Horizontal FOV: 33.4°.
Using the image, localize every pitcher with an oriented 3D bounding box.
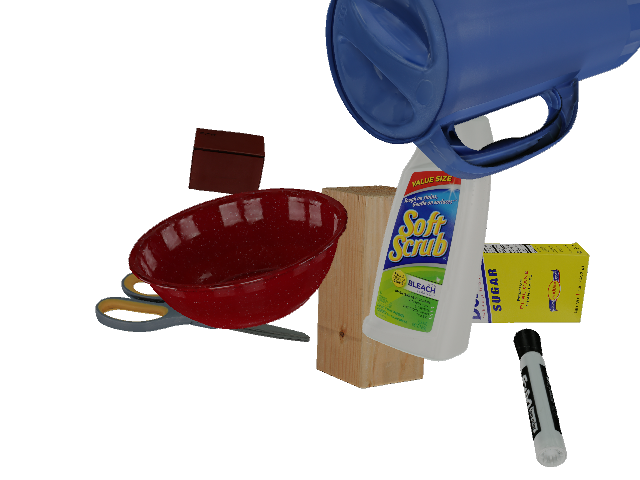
[{"bbox_3d":[0.138,-0.152,0.805,0.242,0.149,0.145,-18,34,-33],"label":"pitcher"}]

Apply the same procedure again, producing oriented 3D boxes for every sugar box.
[{"bbox_3d":[0.229,0.052,1.289,0.176,0.093,0.048,-1,20,-9],"label":"sugar box"}]

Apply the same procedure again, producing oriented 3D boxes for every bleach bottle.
[{"bbox_3d":[0.103,-0.022,0.975,0.103,0.251,0.067,18,21,35],"label":"bleach bottle"}]

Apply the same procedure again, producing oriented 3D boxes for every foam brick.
[{"bbox_3d":[-0.102,-0.086,1.169,0.078,0.051,0.053,7,29,-6],"label":"foam brick"}]

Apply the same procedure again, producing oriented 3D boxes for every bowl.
[{"bbox_3d":[-0.055,0.018,0.781,0.162,0.055,0.162,-10,25,4],"label":"bowl"}]

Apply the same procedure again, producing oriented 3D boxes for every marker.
[{"bbox_3d":[0.145,0.101,0.713,0.020,0.020,0.121,0,35,2],"label":"marker"}]

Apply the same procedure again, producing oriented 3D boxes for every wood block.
[{"bbox_3d":[0.057,0.047,1.175,0.090,0.206,0.091,-4,11,-34],"label":"wood block"}]

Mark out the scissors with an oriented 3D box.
[{"bbox_3d":[-0.112,0.063,1.025,0.201,0.016,0.096,3,33,-5],"label":"scissors"}]
